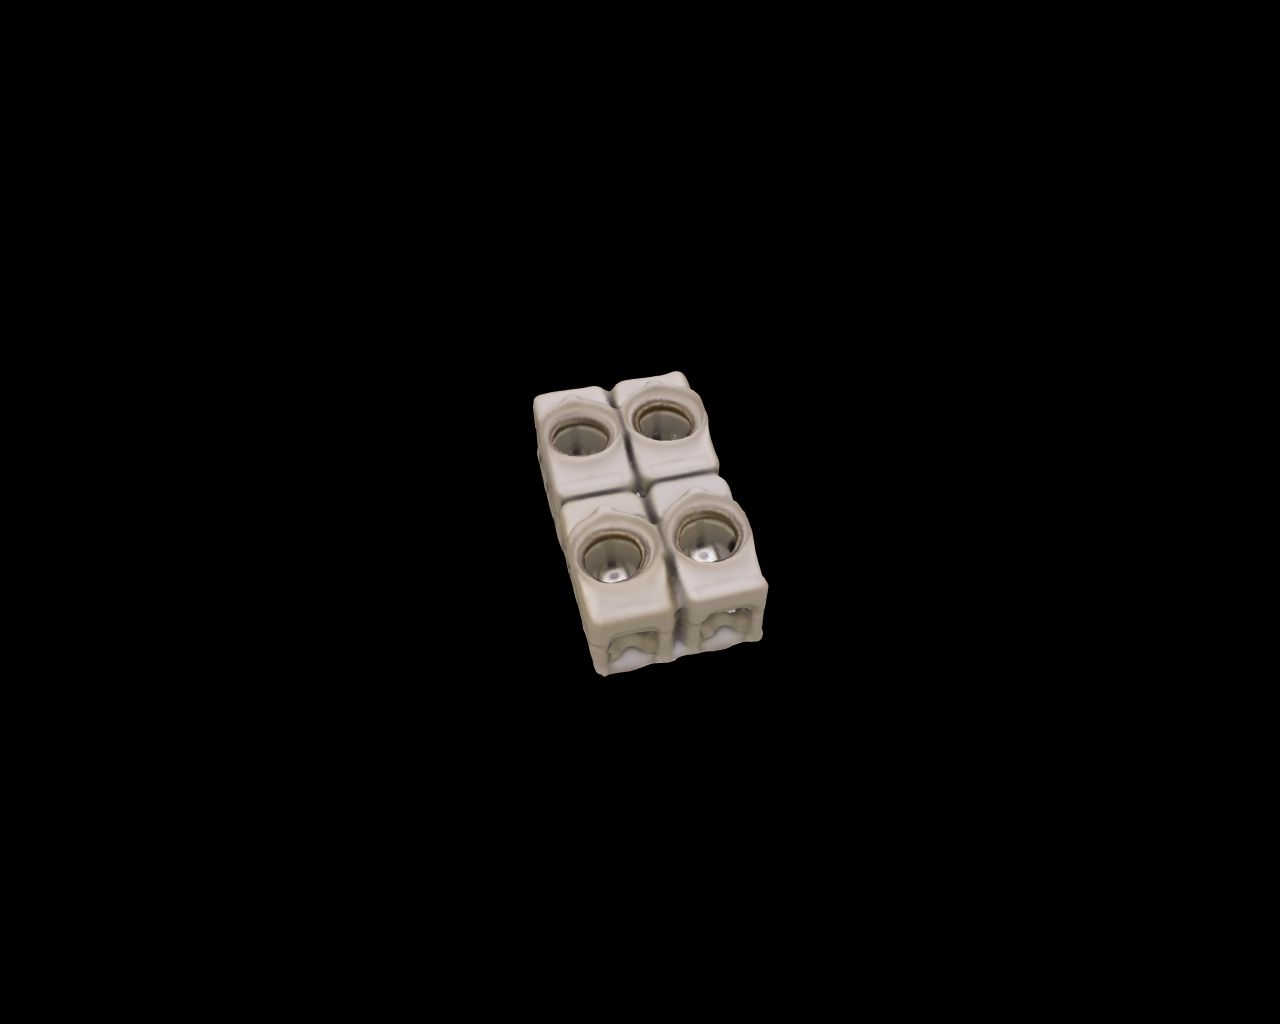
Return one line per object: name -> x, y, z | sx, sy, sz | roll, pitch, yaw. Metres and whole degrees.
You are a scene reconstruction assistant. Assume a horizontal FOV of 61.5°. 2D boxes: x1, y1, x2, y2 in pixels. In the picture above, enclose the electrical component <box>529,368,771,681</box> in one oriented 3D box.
electrical component -> 0.001, -0.003, 0.650 | 0.105, 0.186, 0.060 | -11, -39, -9
